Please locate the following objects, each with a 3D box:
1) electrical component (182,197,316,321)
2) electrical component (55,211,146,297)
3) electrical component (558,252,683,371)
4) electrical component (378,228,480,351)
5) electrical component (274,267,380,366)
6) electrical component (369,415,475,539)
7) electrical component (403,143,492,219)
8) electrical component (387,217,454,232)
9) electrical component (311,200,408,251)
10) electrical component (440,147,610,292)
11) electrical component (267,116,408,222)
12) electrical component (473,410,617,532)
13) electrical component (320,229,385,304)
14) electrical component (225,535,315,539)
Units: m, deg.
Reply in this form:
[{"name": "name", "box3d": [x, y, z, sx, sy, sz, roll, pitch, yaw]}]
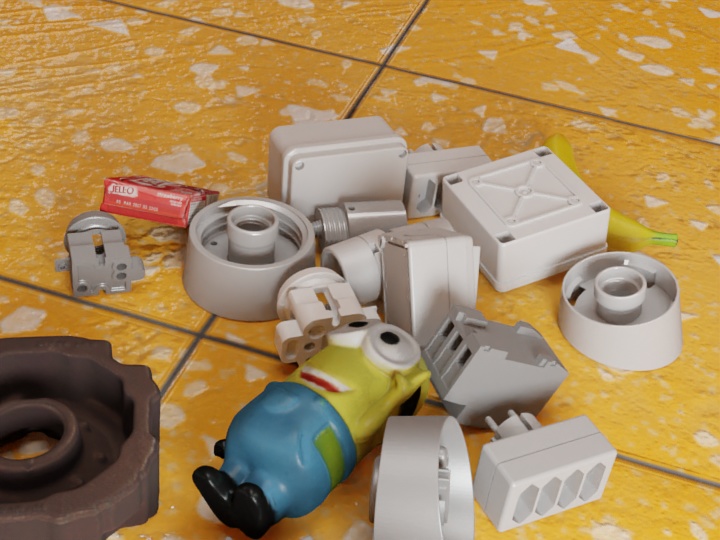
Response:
[{"name": "electrical component", "box3d": [-0.086, -0.017, 0.855, 0.108, 0.060, 0.108, 5, 37, -4]}, {"name": "electrical component", "box3d": [-0.206, -0.013, 0.843, 0.066, 0.048, 0.055, -6, 46, -18]}, {"name": "electrical component", "box3d": [0.208, 0.033, 0.858, 0.099, 0.064, 0.099, -6, 40, 5]}, {"name": "electrical component", "box3d": [0.054, 0.019, 0.812, 0.061, 0.096, 0.062, -7, 10, -18]}, {"name": "electrical component", "box3d": [-0.029, 0.035, 0.800, 0.078, 0.058, 0.057, -8, 43, -19]}, {"name": "electrical component", "box3d": [0.039, 0.136, 0.649, 0.064, 0.099, 0.099, 5, 37, 7]}, {"name": "electrical component", "box3d": [0.069, -0.091, 0.990, 0.083, 0.047, 0.075, -9, 41, -21]}, {"name": "electrical component", "box3d": [0.050, -0.012, 0.879, 0.047, 0.055, 0.055, -10, 40, -15]}, {"name": "electrical component", "box3d": [-0.005, -0.036, 0.908, 0.081, 0.043, 0.043, -4, 39, -14]}, {"name": "electrical component", "box3d": [0.140, -0.046, 0.922, 0.109, 0.056, 0.108, -18, 43, -16]}, {"name": "electrical component", "box3d": [-0.020, -0.084, 0.941, 0.113, 0.078, 0.057, -9, 37, -21]}, {"name": "electrical component", "box3d": [0.112, 0.122, 0.719, 0.083, 0.047, 0.075, -12, 41, -24]}, {"name": "electrical component", "box3d": [0.000, 0.000, 0.854, 0.047, 0.055, 0.055, -16, 43, -23]}, {"name": "electrical component", "box3d": [-0.064, 0.181, 0.610, 0.083, 0.047, 0.076, -21, 45, -32]}]
